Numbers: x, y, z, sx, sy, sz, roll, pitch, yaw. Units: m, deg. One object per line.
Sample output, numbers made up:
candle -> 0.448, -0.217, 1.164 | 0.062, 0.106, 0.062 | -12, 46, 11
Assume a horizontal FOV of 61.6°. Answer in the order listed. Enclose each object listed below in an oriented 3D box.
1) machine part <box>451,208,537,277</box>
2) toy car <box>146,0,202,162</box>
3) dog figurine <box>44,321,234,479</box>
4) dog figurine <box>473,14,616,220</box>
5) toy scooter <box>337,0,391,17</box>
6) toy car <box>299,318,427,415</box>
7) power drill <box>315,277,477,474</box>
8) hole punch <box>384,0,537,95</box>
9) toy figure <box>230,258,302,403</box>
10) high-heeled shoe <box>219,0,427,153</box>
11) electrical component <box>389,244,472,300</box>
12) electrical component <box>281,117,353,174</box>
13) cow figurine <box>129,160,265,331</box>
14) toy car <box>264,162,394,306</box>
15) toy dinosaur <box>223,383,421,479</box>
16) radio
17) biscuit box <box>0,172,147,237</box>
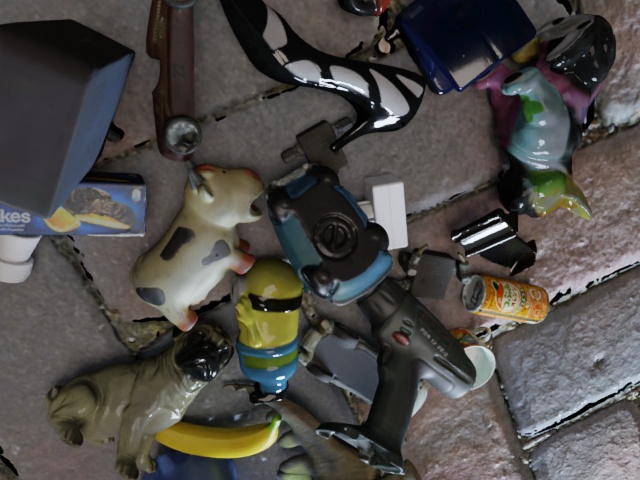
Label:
machine part -> 0.234, 0.004, 0.690 | 0.084, 0.039, 0.138 | -35, 138, 28
toy car -> -0.148, -0.180, 0.543 | 0.053, 0.089, 0.202 | -2, 110, -15
dog figurine -> -0.218, 0.163, 0.654 | 0.172, 0.121, 0.190 | 30, 74, -3
dog figurine -> 0.287, -0.131, 0.651 | 0.191, 0.109, 0.219 | -35, 116, -2
toy scooter -> 0.077, -0.331, 0.551 | 0.135, 0.075, 0.183 | -12, 114, -8
toy car -> 0.059, 0.177, 0.727 | 0.201, 0.056, 0.073 | 34, 92, -17
power drill -> 0.073, 0.155, 0.653 | 0.232, 0.086, 0.207 | 37, 55, -11
hole punch -> 0.158, -0.233, 0.596 | 0.142, 0.092, 0.115 | -36, 108, 5
toy figure -> -0.062, 0.110, 0.666 | 0.089, 0.082, 0.180 | -11, 106, -20
high-heeled shoe -> 0.010, -0.211, 0.580 | 0.145, 0.086, 0.248 | -42, 110, -10
electrical component -> 0.146, 0.042, 0.706 | 0.102, 0.045, 0.078 | 16, 103, -17
electrical component -> 0.004, -0.105, 0.638 | 0.094, 0.021, 0.063 | -31, 112, -1
cow figurine -> -0.138, -0.005, 0.611 | 0.195, 0.086, 0.127 | -46, 117, 6
toy car -> -0.001, -0.002, 0.620 | 0.109, 0.103, 0.161 | -36, 88, -22
toy dinosaur -> 0.048, 0.353, 0.760 | 0.198, 0.105, 0.471 | -31, 101, 4
radio -> -0.230, -0.115, 0.474 | 0.073, 0.230, 0.131 | 21, 107, -18
biscuit box -> -0.287, -0.040, 0.556 | 0.203, 0.063, 0.059 | -1, 108, -24
